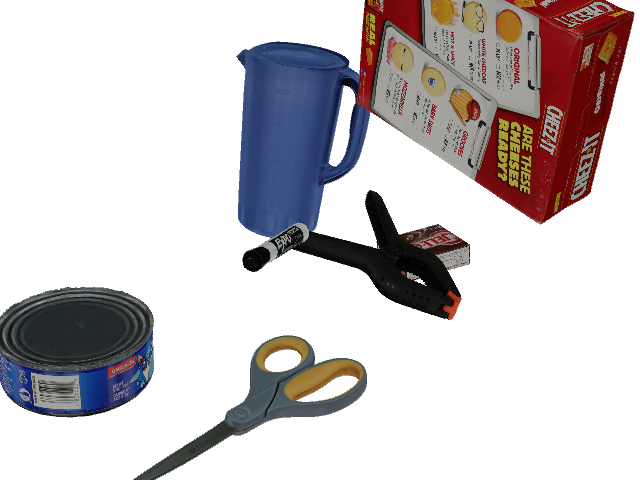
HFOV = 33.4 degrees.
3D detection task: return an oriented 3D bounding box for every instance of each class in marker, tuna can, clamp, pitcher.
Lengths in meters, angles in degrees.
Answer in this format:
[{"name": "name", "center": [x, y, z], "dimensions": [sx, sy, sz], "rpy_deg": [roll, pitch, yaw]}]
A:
[{"name": "marker", "center": [-0.039, 0.005, 0.943], "dimensions": [0.020, 0.020, 0.121], "rpy_deg": [0, 13, 20]}, {"name": "tuna can", "center": [-0.135, 0.060, 0.590], "dimensions": [0.086, 0.034, 0.086], "rpy_deg": [2, 26, -1]}, {"name": "clamp", "center": [0.070, 0.023, 1.236], "dimensions": [0.164, 0.036, 0.210], "rpy_deg": [-20, 50, -38]}, {"name": "pitcher", "center": [-0.034, -0.127, 1.385], "dimensions": [0.144, 0.243, 0.149], "rpy_deg": [-2, 25, -23]}]

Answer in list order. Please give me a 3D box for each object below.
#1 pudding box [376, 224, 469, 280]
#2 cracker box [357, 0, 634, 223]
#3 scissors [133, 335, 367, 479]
[{"name": "pudding box", "center": [0.154, 0.018, 1.595], "dimensions": [0.113, 0.039, 0.090], "rpy_deg": [-17, 26, -20]}, {"name": "cracker box", "center": [0.126, -0.139, 0.835], "dimensions": [0.072, 0.164, 0.214], "rpy_deg": [-28, 49, -31]}, {"name": "scissors", "center": [-0.060, 0.115, 0.764], "dimensions": [0.201, 0.016, 0.096], "rpy_deg": [-15, 35, -28]}]
